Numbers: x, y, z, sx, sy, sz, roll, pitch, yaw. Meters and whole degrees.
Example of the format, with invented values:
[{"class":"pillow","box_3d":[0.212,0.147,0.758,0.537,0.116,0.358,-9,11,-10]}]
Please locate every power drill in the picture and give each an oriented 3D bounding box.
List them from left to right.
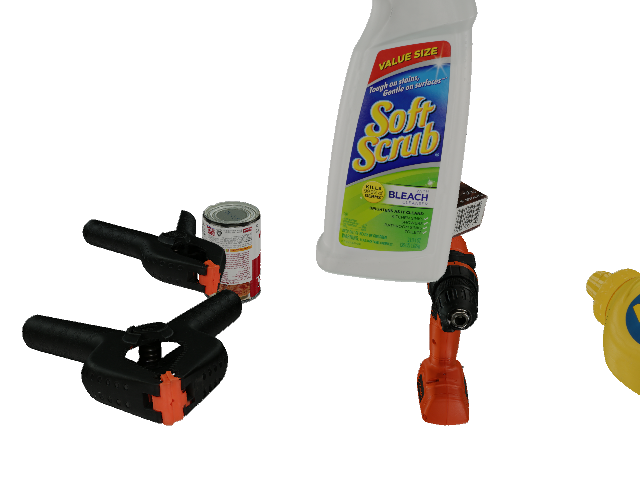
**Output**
[{"class":"power drill","box_3d":[0.140,0.103,1.156,0.057,0.188,0.184,3,24,2]}]

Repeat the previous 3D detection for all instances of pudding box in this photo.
[{"class":"pudding box","box_3d":[0.084,-0.031,0.996,0.113,0.039,0.090,-18,38,-35]}]

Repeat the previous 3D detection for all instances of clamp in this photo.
[{"class":"clamp","box_3d":[-0.108,0.074,0.732,0.164,0.036,0.210,-10,14,-21]},{"class":"clamp","box_3d":[-0.137,0.007,1.032,0.120,0.039,0.172,-19,33,-39]}]

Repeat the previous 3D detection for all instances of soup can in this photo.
[{"class":"soup can","box_3d":[-0.103,0.013,1.236,0.068,0.102,0.068,1,25,-1]}]

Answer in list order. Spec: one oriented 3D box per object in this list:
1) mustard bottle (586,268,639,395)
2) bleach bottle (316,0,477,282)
[{"class":"mustard bottle","box_3d":[0.226,0.067,0.632,0.096,0.058,0.192,-20,32,-20]},{"class":"bleach bottle","box_3d":[0.053,-0.097,0.752,0.102,0.251,0.068,6,24,8]}]
